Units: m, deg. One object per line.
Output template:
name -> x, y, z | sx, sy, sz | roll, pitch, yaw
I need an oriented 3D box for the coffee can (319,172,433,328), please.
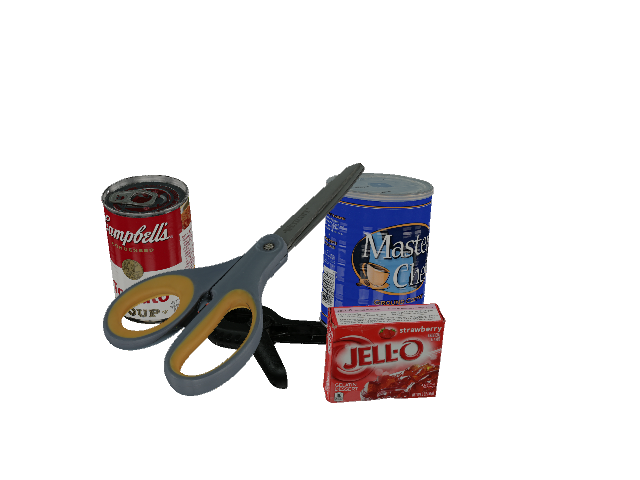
coffee can -> 0.053, 0.013, 1.032 | 0.103, 0.140, 0.103 | 3, 14, -1

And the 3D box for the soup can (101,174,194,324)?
soup can -> -0.136, 0.007, 0.858 | 0.068, 0.102, 0.068 | -1, 30, 0

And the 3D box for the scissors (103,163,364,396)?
scissors -> -0.049, 0.009, 0.606 | 0.096, 0.016, 0.201 | 8, 41, 18

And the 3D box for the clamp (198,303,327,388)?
clamp -> -0.070, 0.112, 1.246 | 0.210, 0.036, 0.164 | 13, 22, 29

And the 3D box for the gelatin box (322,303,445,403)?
gelatin box -> 0.048, 0.088, 0.830 | 0.089, 0.073, 0.030 | -2, 30, -9
